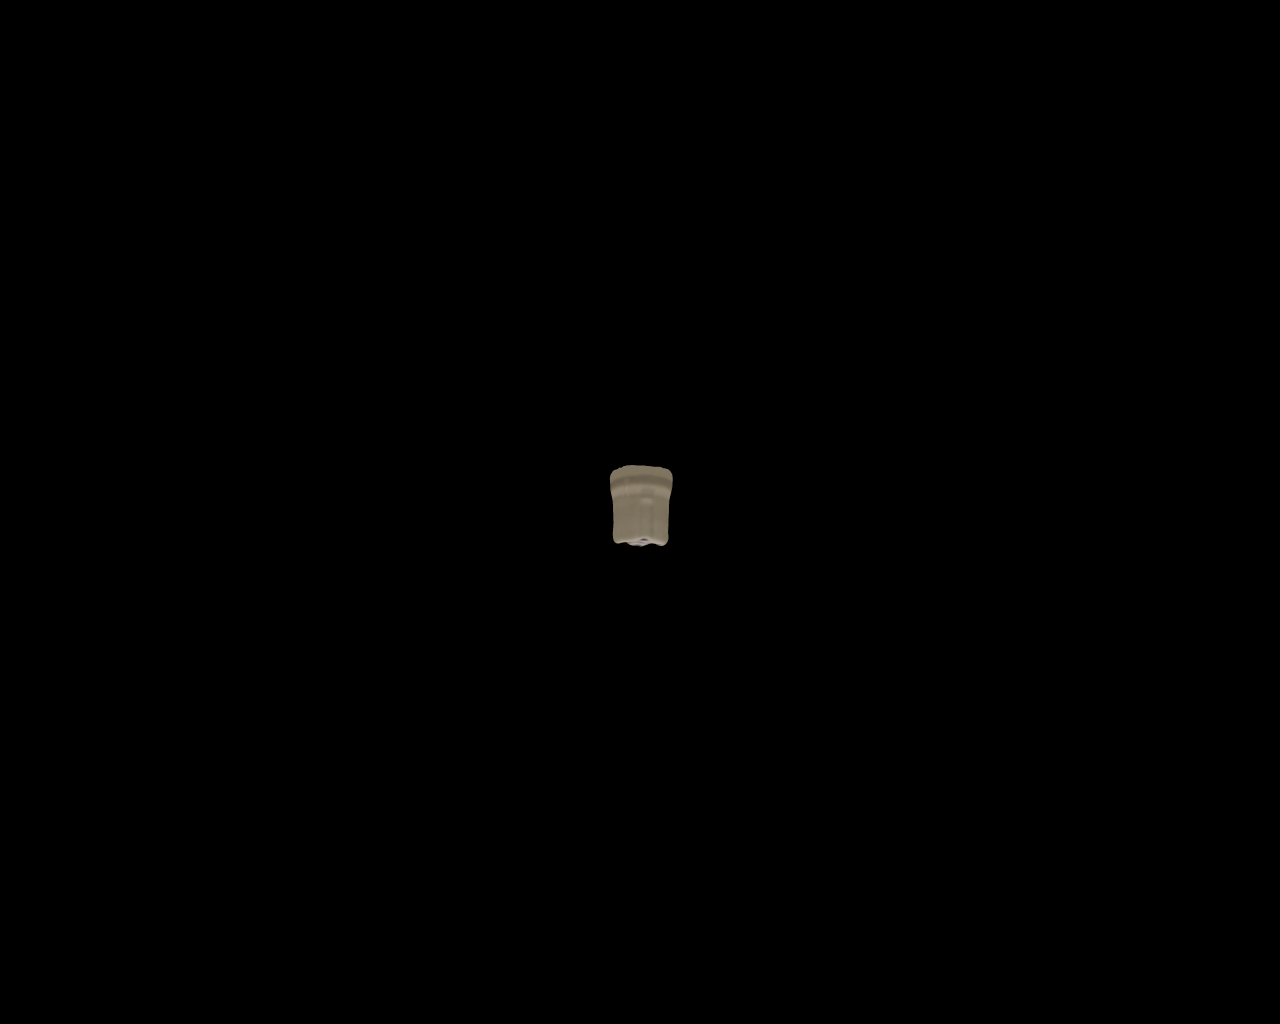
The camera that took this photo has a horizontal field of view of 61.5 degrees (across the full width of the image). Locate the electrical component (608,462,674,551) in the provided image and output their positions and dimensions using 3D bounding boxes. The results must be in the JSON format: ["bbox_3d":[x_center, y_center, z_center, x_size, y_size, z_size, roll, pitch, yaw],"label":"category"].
[{"bbox_3d":[0.001,-0.003,0.650,0.040,0.046,0.040,0,-15,0],"label":"electrical component"}]
